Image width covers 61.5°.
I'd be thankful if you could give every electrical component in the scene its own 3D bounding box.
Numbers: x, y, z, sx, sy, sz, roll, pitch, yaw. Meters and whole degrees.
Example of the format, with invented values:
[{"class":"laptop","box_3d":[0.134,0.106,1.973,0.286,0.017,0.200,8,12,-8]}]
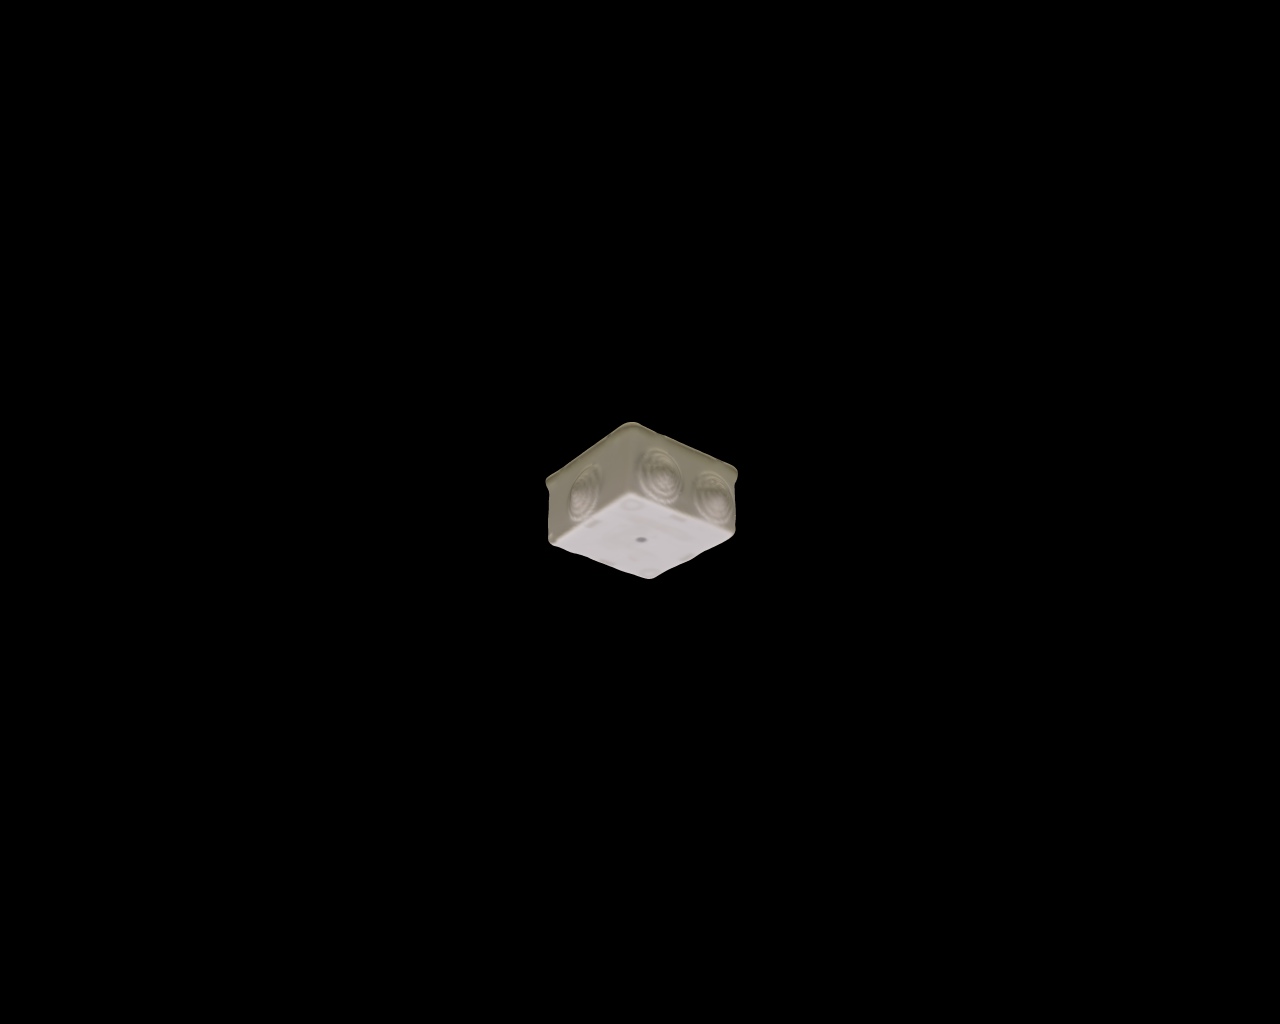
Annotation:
[{"class":"electrical component","box_3d":[0.001,-0.003,0.650,0.100,0.048,0.099,22,-36,-34]}]
